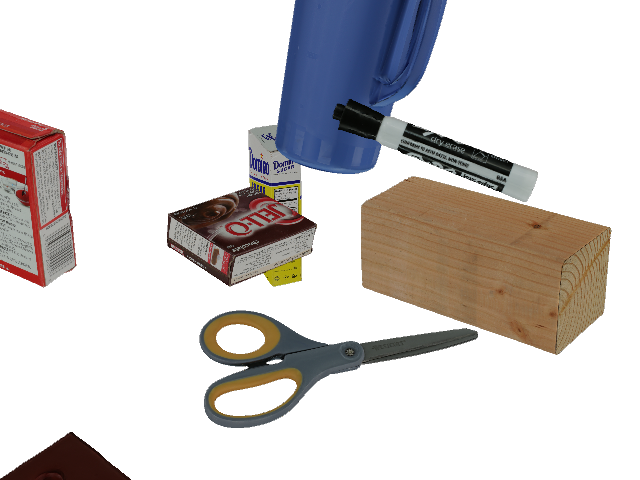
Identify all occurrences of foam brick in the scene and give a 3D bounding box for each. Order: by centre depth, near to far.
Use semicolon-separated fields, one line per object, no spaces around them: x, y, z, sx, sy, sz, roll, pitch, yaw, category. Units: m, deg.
-0.104;0.135;0.472;0.078;0.051;0.052;28;46;35;foam brick

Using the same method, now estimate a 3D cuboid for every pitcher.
0.035;-0.191;1.060;0.145;0.243;0.149;12;18;-1;pitcher

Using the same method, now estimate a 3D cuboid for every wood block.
0.145;0.016;0.968;0.206;0.090;0.090;18;32;36;wood block

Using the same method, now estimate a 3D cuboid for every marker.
0.064;-0.052;0.609;0.121;0.020;0.020;22;2;5;marker

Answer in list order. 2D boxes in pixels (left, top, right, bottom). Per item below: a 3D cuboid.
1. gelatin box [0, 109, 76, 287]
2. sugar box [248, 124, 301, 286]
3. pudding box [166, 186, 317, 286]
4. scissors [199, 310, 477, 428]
-0.173;-0.027;0.588;0.073;0.089;0.030;19;35;25;gelatin box
-0.056;-0.043;1.300;0.048;0.176;0.093;-11;26;-17;sugar box
-0.073;-0.006;0.997;0.090;0.039;0.113;29;36;33;pudding box
0.004;0.069;0.747;0.201;0.096;0.016;-22;-32;-23;scissors
